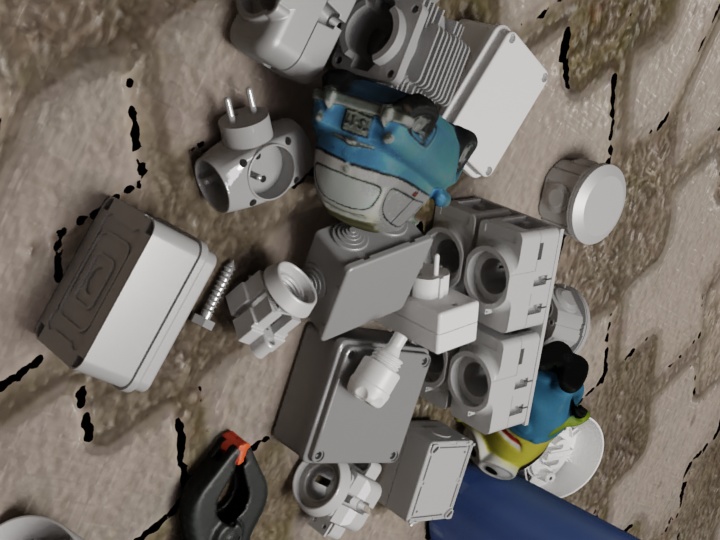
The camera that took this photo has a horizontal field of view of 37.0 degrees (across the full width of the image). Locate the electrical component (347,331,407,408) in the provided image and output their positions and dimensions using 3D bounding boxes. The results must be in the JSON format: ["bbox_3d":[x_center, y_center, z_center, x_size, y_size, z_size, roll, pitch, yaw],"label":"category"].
[{"bbox_3d":[0.018,0.078,0.864,0.035,0.035,0.061,41,77,-45],"label":"electrical component"}]

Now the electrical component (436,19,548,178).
[{"bbox_3d":[0.097,-0.143,0.902,0.078,0.057,0.113,36,83,-45],"label":"electrical component"}]

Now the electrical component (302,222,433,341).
[{"bbox_3d":[0.000,0.000,0.864,0.100,0.048,0.099,-21,148,-34],"label":"electrical component"}]

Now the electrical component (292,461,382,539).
[{"bbox_3d":[-0.023,0.193,0.946,0.057,0.058,0.078,38,82,-48],"label":"electrical component"}]

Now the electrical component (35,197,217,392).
[{"bbox_3d":[-0.158,0.017,0.728,0.057,0.078,0.113,30,87,-43],"label":"electrical component"}]

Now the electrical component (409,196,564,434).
[{"bbox_3d":[0.106,0.039,0.959,0.060,0.105,0.186,-9,115,-39],"label":"electrical component"}]

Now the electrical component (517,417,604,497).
[{"bbox_3d":[0.204,0.191,1.146,0.099,0.064,0.099,-19,121,-36],"label":"electrical component"}]

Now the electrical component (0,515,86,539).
[{"bbox_3d":[-0.223,0.228,0.754,0.099,0.099,0.064,-54,141,-9],"label":"electrical component"}]

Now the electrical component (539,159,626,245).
[{"bbox_3d":[0.218,-0.069,1.051,0.080,0.051,0.080,-19,121,-36],"label":"electrical component"}]

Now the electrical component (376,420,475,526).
[{"bbox_3d":[0.055,0.192,1.013,0.062,0.061,0.096,7,104,-44],"label":"electrical component"}]

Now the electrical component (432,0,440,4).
[{"bbox_3d":[0.028,-0.233,0.808,0.081,0.043,0.043,20,95,-46],"label":"electrical component"}]

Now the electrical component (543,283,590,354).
[{"bbox_3d":[0.180,0.050,1.051,0.051,0.080,0.080,15,98,-39],"label":"electrical component"}]

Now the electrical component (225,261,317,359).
[{"bbox_3d":[-0.067,0.026,0.822,0.055,0.066,0.048,-39,141,23],"label":"electrical component"}]

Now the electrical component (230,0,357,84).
[{"bbox_3d":[-0.047,-0.188,0.753,0.059,0.054,0.095,25,91,-46],"label":"electrical component"}]

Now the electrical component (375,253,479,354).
[{"bbox_3d":[0.057,0.018,0.920,0.047,0.083,0.075,-16,119,-37],"label":"electrical component"}]

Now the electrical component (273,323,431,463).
[{"bbox_3d":[-0.006,0.107,0.922,0.109,0.056,0.108,10,102,-44],"label":"electrical component"}]

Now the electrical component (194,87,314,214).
[{"bbox_3d":[-0.079,-0.091,0.774,0.077,0.044,0.079,-31,127,-29],"label":"electrical component"}]
